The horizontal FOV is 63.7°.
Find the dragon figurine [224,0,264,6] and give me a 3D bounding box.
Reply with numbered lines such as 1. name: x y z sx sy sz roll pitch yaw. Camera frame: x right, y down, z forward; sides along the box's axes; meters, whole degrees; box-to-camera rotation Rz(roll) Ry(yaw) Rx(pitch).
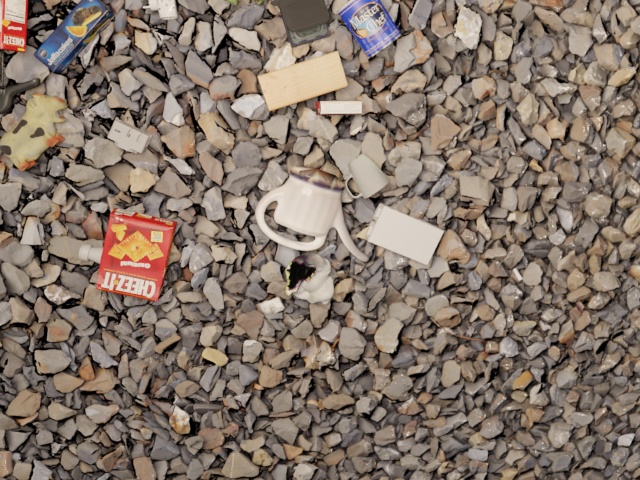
1. dragon figurine: -0.162 -0.635 1.129 0.240 0.416 0.122 -27 92 40

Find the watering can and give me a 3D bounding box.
1. watering can: 0.004 -0.069 1.379 0.346 0.105 0.222 16 102 -19

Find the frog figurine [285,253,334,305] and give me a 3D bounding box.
1. frog figurine: -0.017 0.109 1.429 0.158 0.124 0.137 25 102 -49
